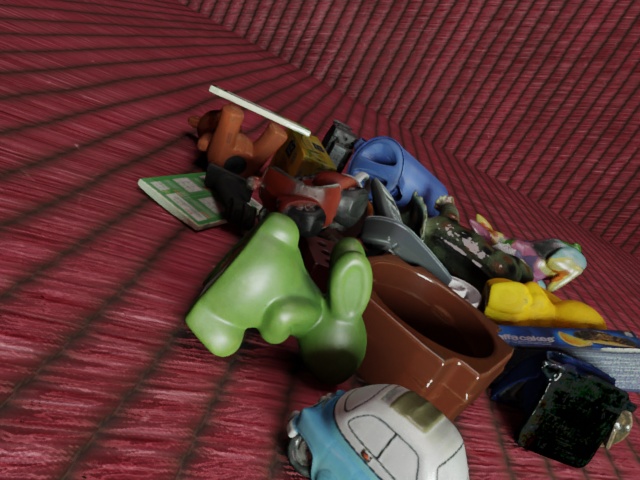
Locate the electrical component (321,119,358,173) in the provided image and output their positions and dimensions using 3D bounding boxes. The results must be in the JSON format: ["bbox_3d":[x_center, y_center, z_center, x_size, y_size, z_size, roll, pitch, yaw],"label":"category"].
[{"bbox_3d":[0.032,-0.195,1.187,0.058,0.114,0.134,23,20,-11],"label":"electrical component"}]

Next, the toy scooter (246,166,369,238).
[{"bbox_3d":[-0.022,-0.062,0.748,0.135,0.075,0.184,28,26,24],"label":"toy scooter"}]

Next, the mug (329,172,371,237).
[{"bbox_3d":[0.045,-0.056,0.885,0.081,0.109,0.107,28,-18,24],"label":"mug"}]

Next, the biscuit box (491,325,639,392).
[{"bbox_3d":[0.313,0.154,0.708,0.203,0.062,0.059,1,17,9],"label":"biscuit box"}]

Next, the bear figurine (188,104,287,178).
[{"bbox_3d":[-0.150,-0.188,0.923,0.120,0.132,0.196,20,29,-30],"label":"bear figurine"}]

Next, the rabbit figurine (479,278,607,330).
[{"bbox_3d":[0.327,0.122,0.802,0.173,0.121,0.162,5,1,17],"label":"rabbit figurine"}]

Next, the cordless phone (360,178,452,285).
[{"bbox_3d":[0.120,-0.006,0.819,0.146,0.089,0.184,44,24,-29],"label":"cordless phone"}]

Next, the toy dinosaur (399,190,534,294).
[{"bbox_3d":[0.260,0.039,0.931,0.405,0.131,0.192,35,24,10],"label":"toy dinosaur"}]

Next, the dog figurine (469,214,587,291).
[{"bbox_3d":[0.407,0.019,1.112,0.219,0.191,0.108,50,31,8],"label":"dog figurine"}]

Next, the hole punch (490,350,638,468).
[{"bbox_3d":[0.285,0.190,0.648,0.142,0.115,0.092,26,13,-11],"label":"hole punch"}]

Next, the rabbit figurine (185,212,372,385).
[{"bbox_3d":[-0.016,0.061,0.528,0.170,0.159,0.121,41,9,-12],"label":"rabbit figurine"}]

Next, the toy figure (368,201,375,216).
[{"bbox_3d":[0.059,-0.059,0.993,0.154,0.057,0.064,13,31,-47],"label":"toy figure"}]

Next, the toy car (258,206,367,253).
[{"bbox_3d":[-0.002,-0.002,0.794,0.202,0.053,0.089,36,18,19],"label":"toy car"}]

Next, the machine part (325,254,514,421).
[{"bbox_3d":[0.110,0.109,0.636,0.202,0.087,0.201,39,22,26],"label":"machine part"}]

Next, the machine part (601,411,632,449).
[{"bbox_3d":[0.375,0.208,0.763,0.079,0.079,0.243,30,21,0],"label":"machine part"}]

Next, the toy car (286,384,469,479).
[{"bbox_3d":[0.057,0.167,0.414,0.162,0.103,0.109,43,24,26],"label":"toy car"}]

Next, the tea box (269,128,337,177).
[{"bbox_3d":[-0.037,-0.132,0.978,0.068,0.098,0.170,21,21,-22],"label":"tea box"}]

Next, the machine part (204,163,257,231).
[{"bbox_3d":[-0.123,-0.065,0.761,0.084,0.039,0.139,28,18,-35],"label":"machine part"}]
